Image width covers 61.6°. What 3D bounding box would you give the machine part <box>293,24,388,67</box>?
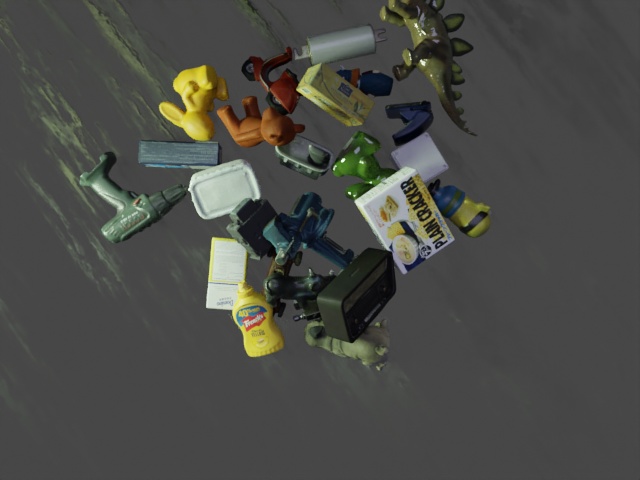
[{"bbox_3d":[0.053,-0.496,1.373,0.243,0.079,0.079,-13,87,-3],"label":"machine part"}]

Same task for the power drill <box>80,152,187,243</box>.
[{"bbox_3d":[-0.478,-0.120,1.347,0.232,0.086,0.207,-42,96,0],"label":"power drill"}]

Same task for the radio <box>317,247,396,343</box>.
[{"bbox_3d":[0.093,0.127,1.260,0.073,0.229,0.130,11,126,37],"label":"radio"}]

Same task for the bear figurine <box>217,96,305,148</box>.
[{"bbox_3d":[-0.140,-0.284,1.294,0.120,0.196,0.131,-33,111,-32],"label":"bear figurine"}]

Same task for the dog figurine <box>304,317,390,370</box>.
[{"bbox_3d":[0.061,0.242,1.285,0.191,0.172,0.121,7,75,-8],"label":"dog figurine"}]

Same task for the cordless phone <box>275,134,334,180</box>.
[{"bbox_3d":[-0.040,-0.213,1.301,0.147,0.184,0.088,25,91,0],"label":"cordless phone"}]

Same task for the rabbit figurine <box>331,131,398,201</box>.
[{"bbox_3d":[0.126,-0.166,1.338,0.170,0.121,0.159,36,90,-14],"label":"rabbit figurine"}]

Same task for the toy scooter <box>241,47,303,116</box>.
[{"bbox_3d":[-0.101,-0.412,1.366,0.135,0.075,0.184,-38,84,2],"label":"toy scooter"}]

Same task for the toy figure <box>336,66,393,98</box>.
[{"bbox_3d":[0.109,-0.405,1.379,0.155,0.057,0.064,13,81,5],"label":"toy figure"}]

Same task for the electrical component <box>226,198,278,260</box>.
[{"bbox_3d":[-0.158,-0.035,1.308,0.115,0.058,0.134,-51,123,-24],"label":"electrical component"}]

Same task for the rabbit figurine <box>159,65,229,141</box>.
[{"bbox_3d":[-0.312,-0.330,1.336,0.162,0.122,0.173,-6,87,4],"label":"rabbit figurine"}]

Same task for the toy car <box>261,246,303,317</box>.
[{"bbox_3d":[-0.110,0.101,1.347,0.089,0.053,0.202,19,85,-3],"label":"toy car"}]

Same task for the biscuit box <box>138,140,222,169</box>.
[{"bbox_3d":[-0.352,-0.215,1.357,0.203,0.059,0.062,2,87,-1],"label":"biscuit box"}]

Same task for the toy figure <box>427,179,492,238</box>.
[{"bbox_3d":[0.347,-0.077,1.351,0.180,0.082,0.089,30,98,-4],"label":"toy figure"}]

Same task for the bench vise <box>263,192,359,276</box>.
[{"bbox_3d":[-0.009,0.001,1.298,0.240,0.224,0.129,36,131,-13],"label":"bench vise"}]

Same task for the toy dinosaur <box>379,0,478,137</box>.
[{"bbox_3d":[0.283,-0.474,1.351,0.199,0.105,0.470,-18,99,-15],"label":"toy dinosaur"}]

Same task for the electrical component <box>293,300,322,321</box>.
[{"bbox_3d":[-0.022,0.155,1.338,0.102,0.045,0.078,-12,48,2],"label":"electrical component"}]

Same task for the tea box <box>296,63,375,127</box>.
[{"bbox_3d":[0.038,-0.354,1.327,0.169,0.098,0.068,30,87,-24],"label":"tea box"}]

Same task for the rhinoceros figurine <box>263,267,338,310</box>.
[{"bbox_3d":[-0.041,0.109,1.276,0.190,0.112,0.073,2,51,-14],"label":"rhinoceros figurine"}]

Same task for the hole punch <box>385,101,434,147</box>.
[{"bbox_3d":[0.227,-0.290,1.340,0.116,0.142,0.092,-7,85,12],"label":"hole punch"}]
